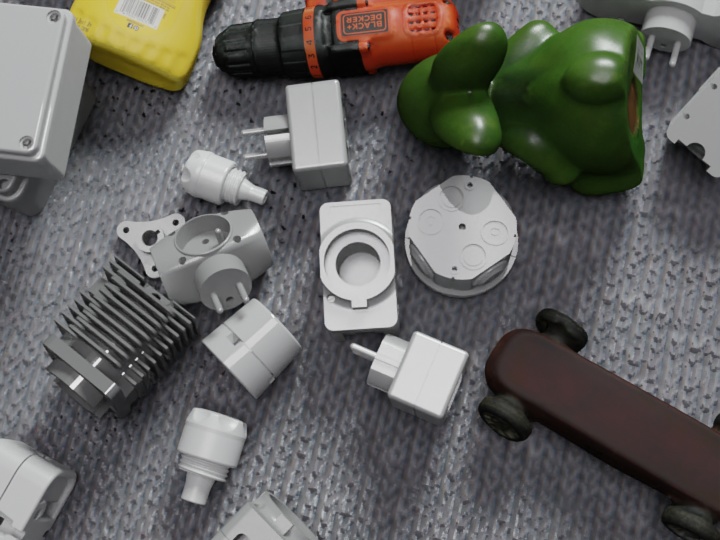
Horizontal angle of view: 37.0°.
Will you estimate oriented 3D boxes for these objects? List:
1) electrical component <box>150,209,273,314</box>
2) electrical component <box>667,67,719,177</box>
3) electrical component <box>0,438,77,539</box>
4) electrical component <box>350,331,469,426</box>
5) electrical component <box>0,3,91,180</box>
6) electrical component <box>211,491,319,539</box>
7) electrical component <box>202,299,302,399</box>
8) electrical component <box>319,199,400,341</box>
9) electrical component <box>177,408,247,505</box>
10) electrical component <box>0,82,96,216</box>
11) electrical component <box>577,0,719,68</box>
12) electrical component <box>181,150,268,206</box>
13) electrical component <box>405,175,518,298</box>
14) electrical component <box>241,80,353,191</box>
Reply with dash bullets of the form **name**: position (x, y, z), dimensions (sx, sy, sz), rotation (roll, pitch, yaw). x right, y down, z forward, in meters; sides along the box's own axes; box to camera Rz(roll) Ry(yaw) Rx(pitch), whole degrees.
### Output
- **electrical component**: position (-0.099, 0.001, 0.748), dimensions (0.077, 0.044, 0.079), rotation (-22, 43, -8)
- **electrical component**: position (0.261, -0.115, 0.744), dimensions (0.050, 0.056, 0.089), rotation (42, 112, 5)
- **electrical component**: position (-0.246, 0.166, 0.732), dimensions (0.059, 0.053, 0.095), rotation (27, 81, 10)
- **electrical component**: position (0.029, 0.067, 0.727), dimensions (0.077, 0.065, 0.047), rotation (22, 80, 9)
- **electrical component**: position (-0.251, -0.124, 0.736), dimensions (0.109, 0.056, 0.108), rotation (7, 78, 6)
- **electrical component**: position (-0.062, 0.181, 0.696), dimensions (0.050, 0.089, 0.055), rotation (43, 84, 12)
- **electrical component**: position (-0.074, 0.053, 0.745), dimensions (0.047, 0.055, 0.055), rotation (-44, 78, -9)
- **electrical component**: position (0.000, 0.000, 0.750), dimensions (0.050, 0.055, 0.089), rotation (-4, 77, 3)
- **electrical component**: position (-0.105, 0.128, 0.736), dimensions (0.043, 0.043, 0.062), rotation (16, 80, 8)
- **electrical component**: position (-0.256, -0.107, 0.792), dimensions (0.078, 0.057, 0.113), rotation (22, 80, 9)
- **electrical component**: position (0.225, -0.182, 0.775), dimensions (0.138, 0.052, 0.073), rotation (17, 79, 8)
- **electrical component**: position (-0.097, -0.063, 0.783), dimensions (0.061, 0.035, 0.035), rotation (21, 80, 6)
- **electrical component**: position (0.071, -0.024, 0.752), dimensions (0.080, 0.051, 0.080), rotation (-1, 77, 4)
- **electrical component**: position (-0.048, -0.095, 0.779), dimensions (0.077, 0.047, 0.065), rotation (-7, 76, 3)
